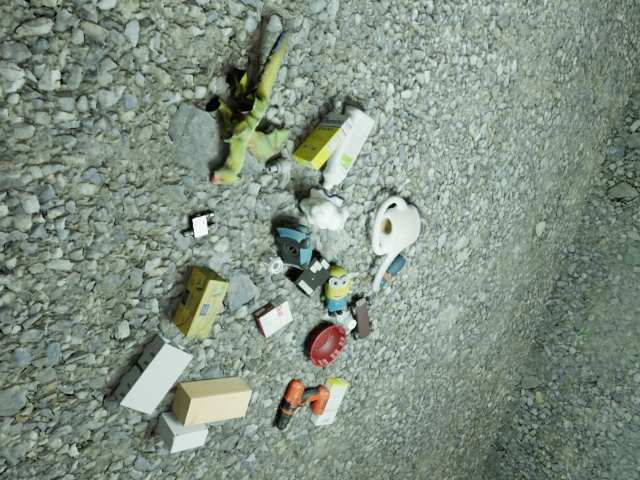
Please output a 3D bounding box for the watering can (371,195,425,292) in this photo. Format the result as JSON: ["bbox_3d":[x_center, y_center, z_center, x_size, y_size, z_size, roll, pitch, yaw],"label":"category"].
[{"bbox_3d":[0.262,0.001,1.817,0.226,0.105,0.342,-16,119,-37],"label":"watering can"}]

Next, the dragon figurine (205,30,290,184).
[{"bbox_3d":[-0.157,-0.313,1.333,0.412,0.123,0.239,-53,152,-7],"label":"dragon figurine"}]

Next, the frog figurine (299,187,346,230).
[{"bbox_3d":[0.005,-0.076,1.513,0.136,0.163,0.121,38,117,-13],"label":"frog figurine"}]
